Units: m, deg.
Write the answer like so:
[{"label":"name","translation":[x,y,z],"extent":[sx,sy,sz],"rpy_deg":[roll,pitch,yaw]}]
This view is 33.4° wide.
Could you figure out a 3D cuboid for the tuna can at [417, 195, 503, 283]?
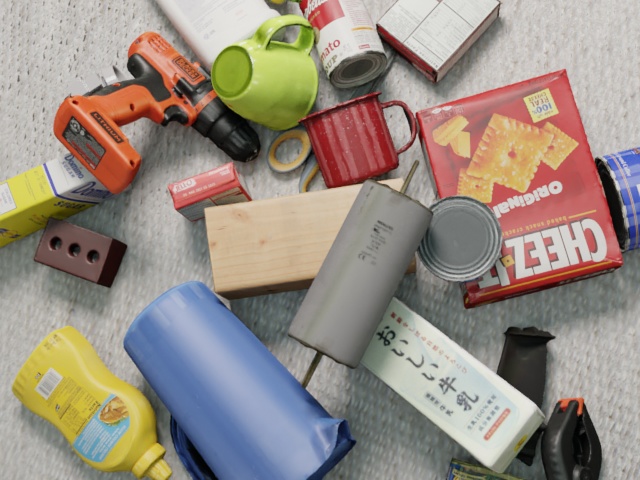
[{"label":"tuna can","translation":[0.138,0.000,1.060],"extent":[0.086,0.033,0.086],"rpy_deg":[-1,84,10]}]

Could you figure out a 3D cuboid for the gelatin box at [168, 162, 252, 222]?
[{"label":"gelatin box","translation":[-0.116,-0.050,1.134],"extent":[0.073,0.089,0.030],"rpy_deg":[-20,80,2]}]

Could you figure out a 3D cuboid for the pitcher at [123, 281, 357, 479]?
[{"label":"pitcher","translation":[-0.094,0.169,1.087],"extent":[0.149,0.145,0.243],"rpy_deg":[-39,76,-14]}]

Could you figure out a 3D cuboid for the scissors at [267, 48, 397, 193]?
[{"label":"scissors","translation":[0.009,-0.139,1.173],"extent":[0.096,0.016,0.202],"rpy_deg":[20,84,6]}]

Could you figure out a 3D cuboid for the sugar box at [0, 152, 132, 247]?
[{"label":"sugar box","translation":[-0.298,-0.045,1.150],"extent":[0.176,0.093,0.048],"rpy_deg":[-22,80,2]}]

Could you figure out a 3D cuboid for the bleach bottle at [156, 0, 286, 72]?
[{"label":"bleach bottle","translation":[-0.148,-0.305,1.193],"extent":[0.102,0.068,0.251],"rpy_deg":[-34,77,-3]}]

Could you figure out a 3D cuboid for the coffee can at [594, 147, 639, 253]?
[{"label":"coffee can","translation":[0.361,-0.053,1.082],"extent":[0.140,0.103,0.103],"rpy_deg":[-15,80,3]}]

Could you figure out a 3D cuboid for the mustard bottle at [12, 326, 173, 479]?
[{"label":"mustard bottle","translation":[-0.229,0.186,1.122],"extent":[0.192,0.058,0.096],"rpy_deg":[41,106,10]}]

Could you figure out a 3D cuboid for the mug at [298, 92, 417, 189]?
[{"label":"mug","translation":[0.045,-0.105,1.114],"extent":[0.117,0.093,0.081],"rpy_deg":[-19,94,1]}]

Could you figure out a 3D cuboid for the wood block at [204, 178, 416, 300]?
[{"label":"wood block","translation":[-0.007,0.002,1.115],"extent":[0.206,0.091,0.090],"rpy_deg":[-9,81,4]}]

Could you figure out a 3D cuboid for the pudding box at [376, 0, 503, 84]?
[{"label":"pudding box","translation":[0.129,-0.240,1.163],"extent":[0.090,0.039,0.113],"rpy_deg":[41,83,9]}]

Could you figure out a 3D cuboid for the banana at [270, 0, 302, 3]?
[{"label":"banana","translation":[-0.040,-0.337,1.190],"extent":[0.070,0.037,0.198],"rpy_deg":[-6,67,22]}]

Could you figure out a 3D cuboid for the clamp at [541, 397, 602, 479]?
[{"label":"clamp","translation":[0.243,0.242,1.053],"extent":[0.039,0.120,0.171],"rpy_deg":[-18,72,41]}]

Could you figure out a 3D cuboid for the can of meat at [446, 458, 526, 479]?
[{"label":"can of meat","translation":[0.169,0.273,1.073],"extent":[0.102,0.057,0.084],"rpy_deg":[15,80,7]}]

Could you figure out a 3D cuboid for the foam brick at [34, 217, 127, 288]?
[{"label":"foam brick","translation":[-0.259,0.014,1.158],"extent":[0.078,0.051,0.053],"rpy_deg":[18,84,8]}]

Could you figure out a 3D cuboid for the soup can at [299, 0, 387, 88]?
[{"label":"soup can","translation":[0.025,-0.224,1.151],"extent":[0.068,0.068,0.102],"rpy_deg":[-21,71,2]}]

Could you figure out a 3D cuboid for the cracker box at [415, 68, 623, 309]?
[{"label":"cracker box","translation":[0.204,-0.052,1.112],"extent":[0.164,0.072,0.214],"rpy_deg":[-15,81,4]}]

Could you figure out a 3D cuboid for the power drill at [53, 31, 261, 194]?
[{"label":"power drill","translation":[-0.171,-0.122,1.121],"extent":[0.184,0.057,0.187],"rpy_deg":[43,43,4]}]
